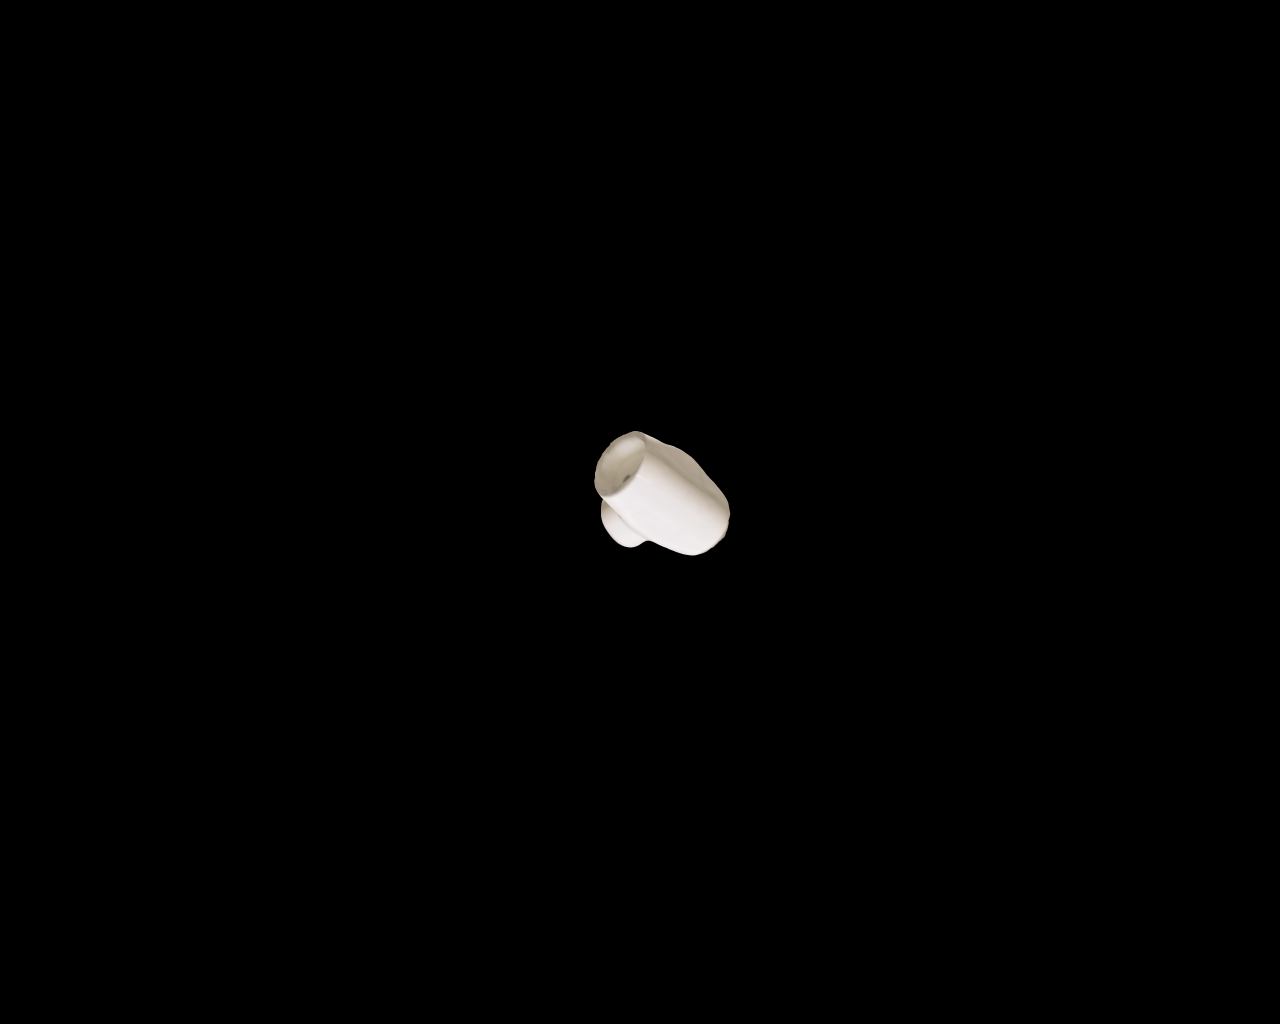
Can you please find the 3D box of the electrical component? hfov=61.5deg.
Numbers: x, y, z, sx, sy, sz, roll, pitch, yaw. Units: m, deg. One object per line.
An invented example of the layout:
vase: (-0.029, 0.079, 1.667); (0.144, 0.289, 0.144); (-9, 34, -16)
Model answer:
electrical component: (0.001, -0.003, 0.650); (0.079, 0.044, 0.077); (-30, -49, 31)
